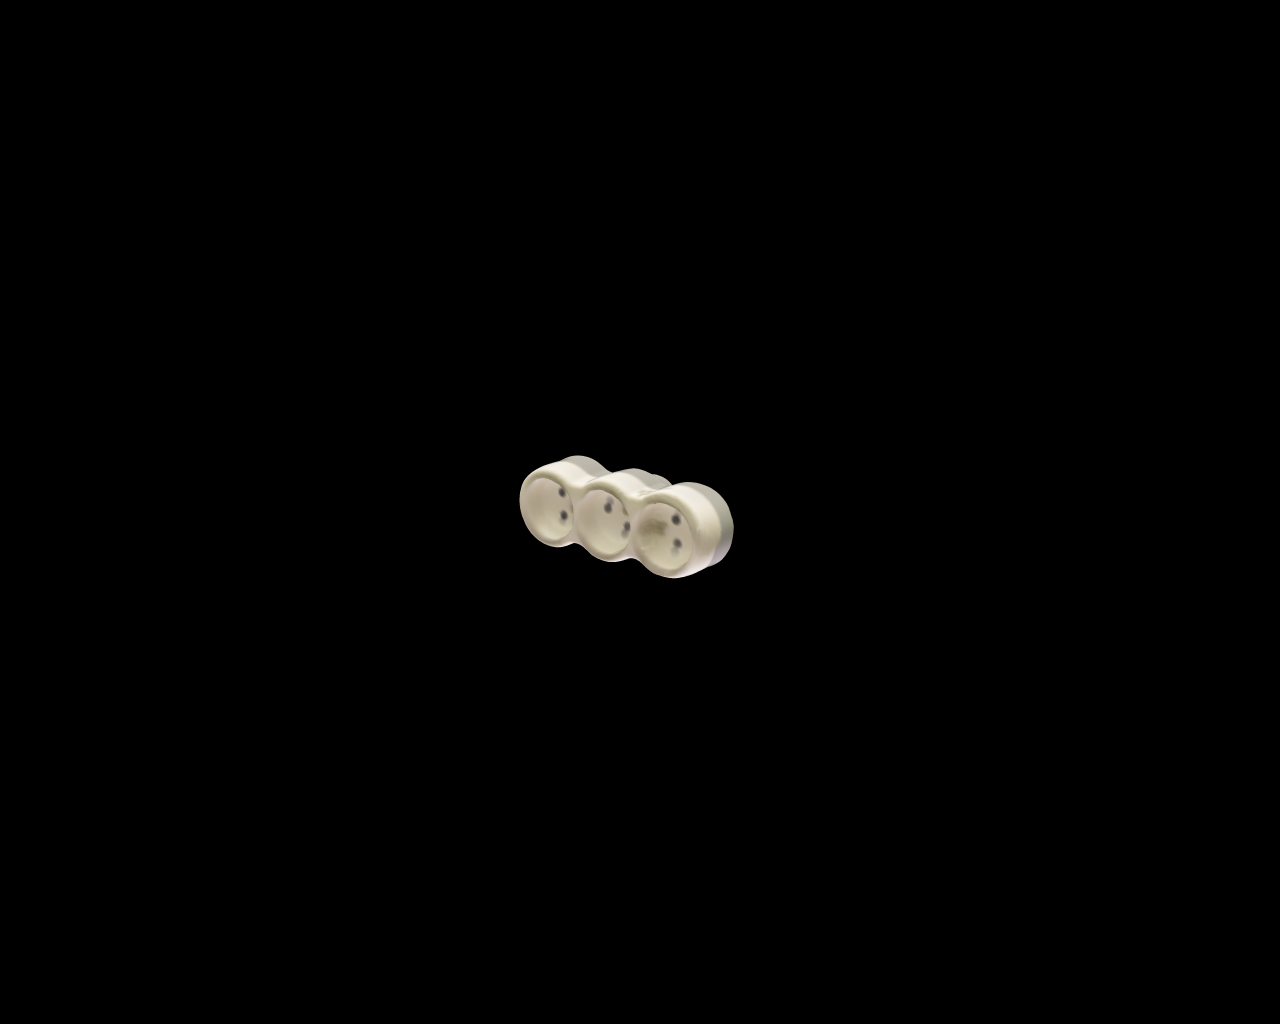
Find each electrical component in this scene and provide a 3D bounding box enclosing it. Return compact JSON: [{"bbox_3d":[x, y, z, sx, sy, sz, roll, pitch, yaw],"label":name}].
[{"bbox_3d":[0.001,-0.003,0.650,0.138,0.052,0.074,14,22,36],"label":"electrical component"}]
